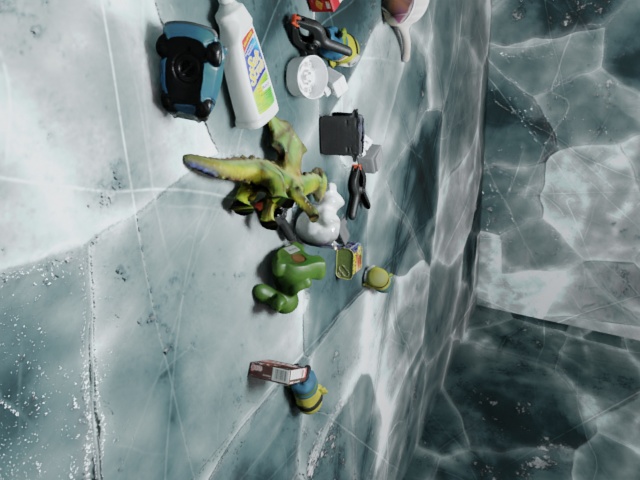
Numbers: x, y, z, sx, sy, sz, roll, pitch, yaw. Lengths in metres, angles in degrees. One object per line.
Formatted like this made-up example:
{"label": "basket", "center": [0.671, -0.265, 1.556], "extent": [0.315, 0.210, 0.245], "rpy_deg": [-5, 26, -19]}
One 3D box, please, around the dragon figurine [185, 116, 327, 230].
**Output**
{"label": "dragon figurine", "center": [-0.108, -0.167, 1.121], "extent": [0.121, 0.248, 0.405], "rpy_deg": [-20, -36, 32]}

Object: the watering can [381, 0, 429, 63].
{"label": "watering can", "center": [0.281, -0.736, 1.669], "extent": [0.105, 0.340, 0.228], "rpy_deg": [24, 35, 24]}

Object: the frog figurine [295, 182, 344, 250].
{"label": "frog figurine", "center": [0.004, -0.066, 1.305], "extent": [0.123, 0.157, 0.139], "rpy_deg": [2, 17, -22]}
